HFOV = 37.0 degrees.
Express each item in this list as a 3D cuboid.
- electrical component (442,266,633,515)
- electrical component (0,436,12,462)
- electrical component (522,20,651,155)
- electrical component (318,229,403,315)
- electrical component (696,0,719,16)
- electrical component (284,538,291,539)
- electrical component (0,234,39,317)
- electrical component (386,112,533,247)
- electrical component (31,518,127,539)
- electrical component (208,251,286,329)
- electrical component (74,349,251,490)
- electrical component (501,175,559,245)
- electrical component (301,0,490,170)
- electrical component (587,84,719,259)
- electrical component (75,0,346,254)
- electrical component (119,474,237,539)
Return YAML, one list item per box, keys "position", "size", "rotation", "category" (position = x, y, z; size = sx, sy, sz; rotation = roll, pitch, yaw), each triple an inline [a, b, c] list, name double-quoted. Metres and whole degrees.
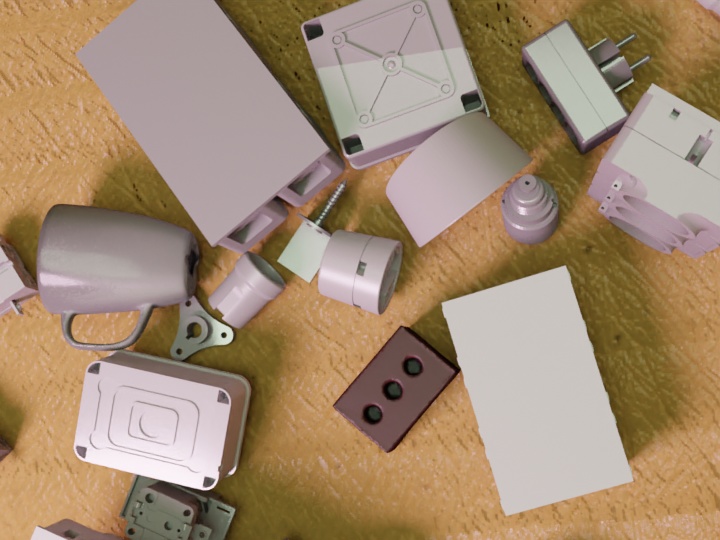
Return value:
- position: [0.122, 0.082, 0.751]
  size: [0.089, 0.062, 0.150]
  rotation: [-17, 84, 7]
  category: "electrical component"
- position: [-0.307, 0.142, 0.823]
  size: [0.066, 0.048, 0.055]
  rotation: [44, 86, 9]
  category: "electrical component"
- position: [0.169, -0.139, 0.764]
  size: [0.076, 0.047, 0.083]
  rotation: [-32, 82, 6]
  category: "electrical component"
- position: [0.000, 0.000, 0.779]
  size: [0.047, 0.055, 0.055]
  rotation: [15, 89, 13]
  category: "electrical component"
- position: [0.267, -0.192, 0.757]
  size: [0.046, 0.040, 0.040]
  rotation: [42, 93, 2]
  category: "electrical component"
- position: [-0.064, 0.226, 0.781]
  size: [0.048, 0.048, 0.062]
  rotation: [31, 85, 9]
  category: "electrical component"
- position: [-0.286, 0.012, 0.828]
  size: [0.055, 0.048, 0.066]
  rotation: [-33, 82, -2]
  category: "electrical component"
- position: [0.069, -0.061, 0.750]
  size: [0.099, 0.099, 0.064]
  rotation: [-39, 76, 5]
  category: "electrical component"
- position: [-0.146, 0.254, 0.727]
  size: [0.186, 0.060, 0.105]
  rotation: [22, 87, 5]
  category: "electrical component"
- position: [-0.085, 0.016, 0.799]
  size: [0.040, 0.040, 0.046]
  rotation: [45, 100, 9]
  category: "electrical component"
- position: [-0.143, 0.107, 0.789]
  size: [0.113, 0.057, 0.078]
  rotation: [11, 96, 9]
  category: "electrical component"
- position: [0.119, -0.046, 0.754]
  size: [0.040, 0.078, 0.040]
  rotation: [-3, 72, 10]
  category: "electrical component"
- position: [0.026, -0.143, 0.782]
  size: [0.109, 0.056, 0.108]
  rotation: [-19, 84, 7]
  category: "electrical component"
- position: [0.203, -0.055, 0.701]
  size: [0.089, 0.150, 0.061]
  rotation: [33, 91, 9]
  category: "electrical component"
- position: [-0.108, -0.116, 0.788]
  size: [0.105, 0.060, 0.186]
  rotation: [-39, 74, 7]
  category: "electrical component"
- position: [-0.137, 0.179, 0.785]
  size: [0.081, 0.064, 0.042]
  rotation: [21, 89, 9]
  category: "electrical component"
